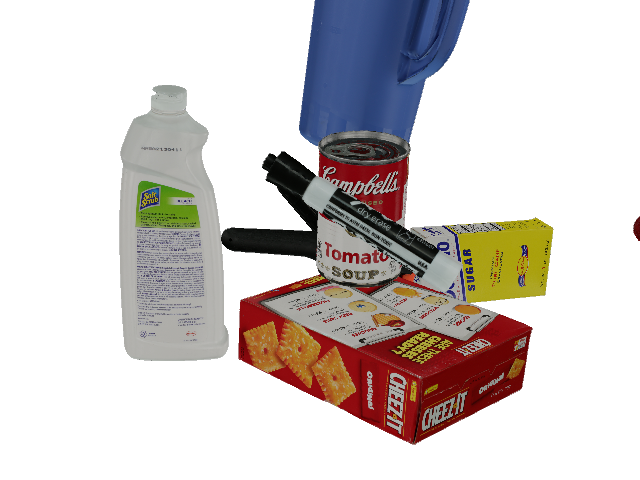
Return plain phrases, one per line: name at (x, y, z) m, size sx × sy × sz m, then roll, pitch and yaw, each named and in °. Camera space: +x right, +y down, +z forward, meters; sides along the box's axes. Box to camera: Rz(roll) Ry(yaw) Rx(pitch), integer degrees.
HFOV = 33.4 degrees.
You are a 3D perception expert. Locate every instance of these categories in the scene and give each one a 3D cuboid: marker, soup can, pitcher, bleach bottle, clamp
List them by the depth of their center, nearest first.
marker at (0.021, -0.012, 0.576) m, size 0.121 × 0.020 × 0.020 m, roll 32°, pitch 3°, yaw 5°
soup can at (0.030, -0.024, 0.803) m, size 0.068 × 0.102 × 0.068 m, roll 1°, pitch 24°, yaw -1°
bleach bottle at (-0.131, -0.015, 0.969) m, size 0.102 × 0.251 × 0.068 m, roll 0°, pitch 22°, yaw -11°
pitcher at (0.058, -0.202, 0.995) m, size 0.145 × 0.243 × 0.149 m, roll 11°, pitch 17°, yaw 2°
clamp at (0.004, 0.003, 1.178) m, size 0.210 × 0.036 × 0.164 m, roll 27°, pitch 36°, yaw 16°

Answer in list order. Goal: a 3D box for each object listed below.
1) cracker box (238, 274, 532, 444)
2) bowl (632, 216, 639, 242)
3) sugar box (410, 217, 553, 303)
cracker box at (0.055, 0.095, 0.970) m, size 0.214 × 0.072 × 0.163 m, roll 21°, pitch 26°, yaw 40°
bowl at (0.417, 0.016, 1.149) m, size 0.162 × 0.055 × 0.162 m, roll -1°, pitch 25°, yaw 0°
sugar box at (0.194, 0.027, 1.299) m, size 0.176 × 0.093 × 0.048 m, roll -6°, pitch 20°, yaw -22°
